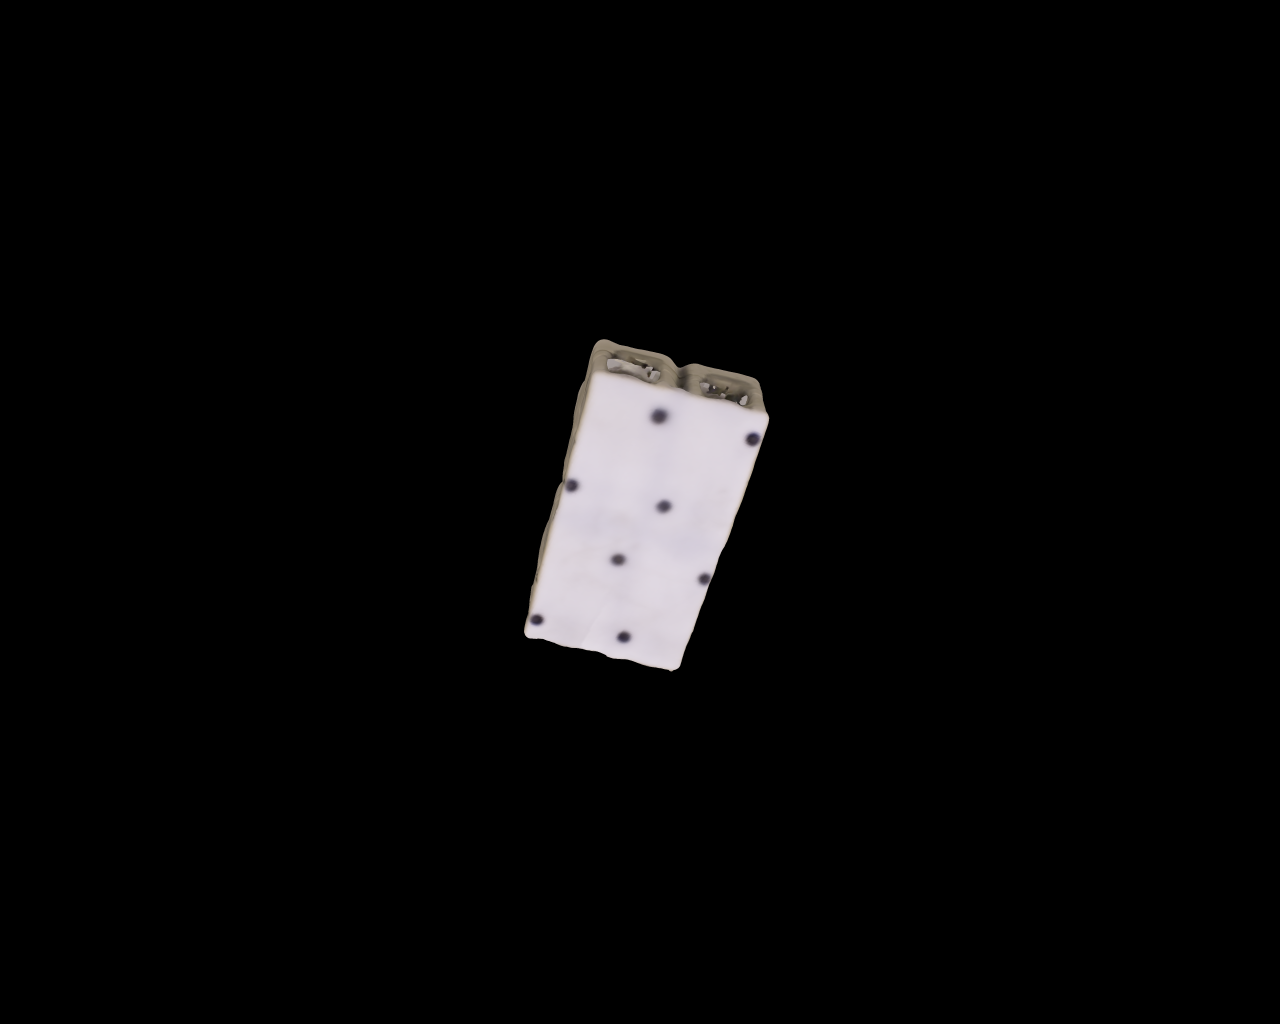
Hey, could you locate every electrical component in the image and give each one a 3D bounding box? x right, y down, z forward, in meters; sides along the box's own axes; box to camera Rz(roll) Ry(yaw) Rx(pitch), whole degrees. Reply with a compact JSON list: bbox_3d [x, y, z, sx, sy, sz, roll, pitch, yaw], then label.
[{"bbox_3d":[0.001,-0.003,0.650,0.105,0.186,0.060,13,28,-7],"label":"electrical component"}]
